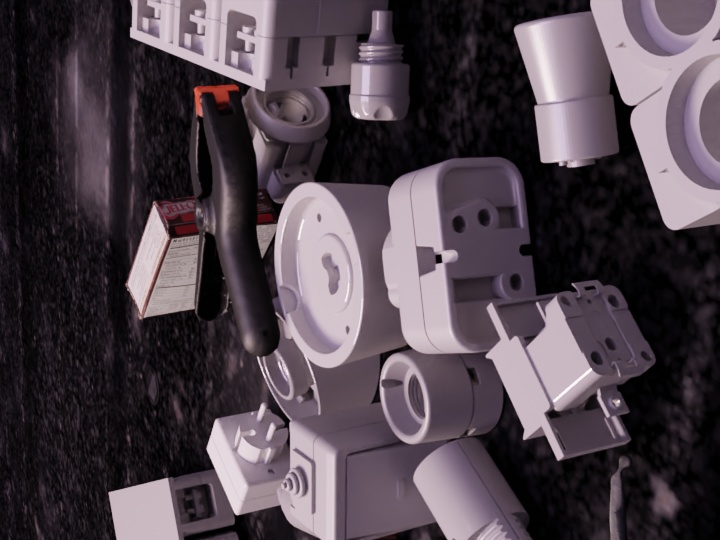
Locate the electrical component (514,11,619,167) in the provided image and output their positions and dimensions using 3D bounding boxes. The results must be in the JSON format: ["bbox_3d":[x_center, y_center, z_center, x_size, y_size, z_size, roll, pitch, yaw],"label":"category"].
[{"bbox_3d":[0.094,-0.079,0.477,0.044,0.044,0.065,5,105,60],"label":"electrical component"}]

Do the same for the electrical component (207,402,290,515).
[{"bbox_3d":[-0.077,0.132,0.811,0.065,0.047,0.076,58,142,36],"label":"electrical component"}]

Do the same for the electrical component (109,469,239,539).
[{"bbox_3d":[-0.165,0.242,0.976,0.186,0.060,0.105,-27,72,59],"label":"electrical component"}]

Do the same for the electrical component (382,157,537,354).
[{"bbox_3d":[0.050,-0.006,0.553,0.059,0.054,0.095,-10,85,62],"label":"electrical component"}]

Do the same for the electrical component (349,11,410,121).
[{"bbox_3d":[0.012,-0.117,0.617,0.035,0.035,0.061,20,111,57],"label":"electrical component"}]

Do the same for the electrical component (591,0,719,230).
[{"bbox_3d":[0.132,-0.100,0.384,0.089,0.062,0.150,-36,66,58],"label":"electrical component"}]

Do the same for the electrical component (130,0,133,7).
[{"bbox_3d":[-0.122,-0.193,0.790,0.044,0.077,0.079,-42,61,55],"label":"electrical component"}]

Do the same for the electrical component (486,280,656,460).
[{"bbox_3d":[0.098,0.041,0.496,0.063,0.042,0.081,-54,51,48],"label":"electrical component"}]

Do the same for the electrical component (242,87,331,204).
[{"bbox_3d":[-0.052,-0.092,0.711,0.078,0.058,0.057,64,148,29],"label":"electrical component"}]

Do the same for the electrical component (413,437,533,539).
[{"bbox_3d":[0.066,0.133,0.568,0.081,0.043,0.043,57,141,37],"label":"electrical component"}]

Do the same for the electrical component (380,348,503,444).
[{"bbox_3d":[0.043,0.067,0.589,0.055,0.047,0.055,20,113,57],"label":"electrical component"}]

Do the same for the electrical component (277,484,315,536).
[{"bbox_3d":[-0.036,0.162,0.754,0.078,0.040,0.040,0,96,60],"label":"electrical component"}]

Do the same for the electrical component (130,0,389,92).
[{"bbox_3d":[-0.064,-0.160,0.660,0.150,0.089,0.061,29,121,43],"label":"electrical component"}]

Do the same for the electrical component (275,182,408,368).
[{"bbox_3d":[0.000,0.000,0.636,0.108,0.060,0.108,20,113,57],"label":"electrical component"}]

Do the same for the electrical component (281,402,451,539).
[{"bbox_3d":[0.002,0.118,0.622,0.061,0.096,0.061,21,114,56],"label":"electrical component"}]

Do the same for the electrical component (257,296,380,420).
[{"bbox_3d":[-0.028,0.055,0.719,0.099,0.064,0.099,43,145,41],"label":"electrical component"}]
